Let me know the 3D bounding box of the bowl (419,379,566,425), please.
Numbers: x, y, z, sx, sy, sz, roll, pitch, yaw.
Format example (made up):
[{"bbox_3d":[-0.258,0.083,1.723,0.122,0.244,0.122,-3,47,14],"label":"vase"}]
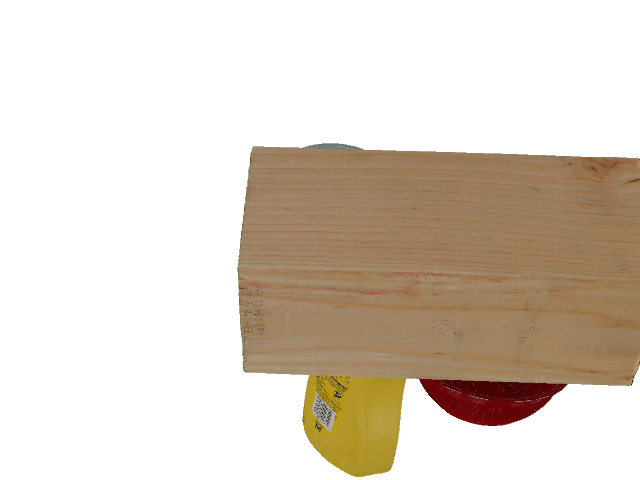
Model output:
[{"bbox_3d":[0.159,0.131,1.036,0.162,0.055,0.162,4,26,-2],"label":"bowl"}]

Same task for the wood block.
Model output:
[{"bbox_3d":[0.063,0.014,0.567,0.206,0.091,0.090,2,-43,1],"label":"wood block"}]

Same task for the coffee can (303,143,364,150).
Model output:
[{"bbox_3d":[0.015,-0.039,1.345,0.103,0.140,0.103,2,27,-1],"label":"coffee can"}]

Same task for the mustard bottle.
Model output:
[{"bbox_3d":[0.033,0.074,0.807,0.058,0.192,0.096,-3,24,-27],"label":"mustard bottle"}]
